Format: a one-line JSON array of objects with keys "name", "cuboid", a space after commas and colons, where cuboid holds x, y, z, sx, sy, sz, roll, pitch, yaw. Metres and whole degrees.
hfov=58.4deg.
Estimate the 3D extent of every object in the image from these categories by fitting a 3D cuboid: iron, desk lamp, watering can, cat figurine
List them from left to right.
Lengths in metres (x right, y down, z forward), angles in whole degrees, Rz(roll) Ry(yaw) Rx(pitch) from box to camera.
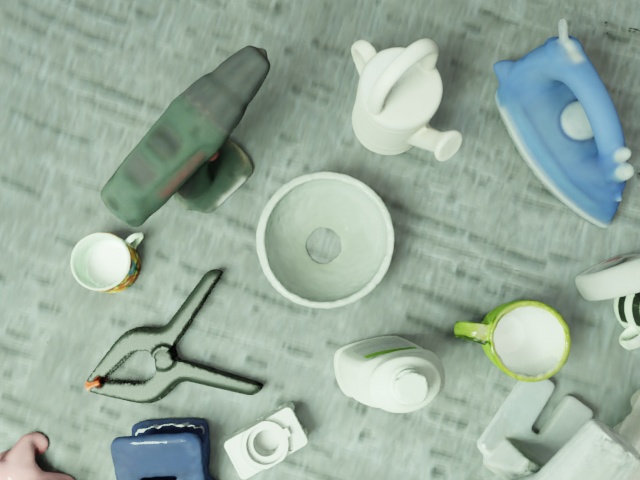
[{"name": "cat figurine", "cuboid": [-0.339, 0.294, 0.655, 0.067, 0.117, 0.128, -40, 85, -5]}, {"name": "watering can", "cuboid": [0.100, -0.170, 0.679, 0.173, 0.194, 0.101, 30, 84, 3]}, {"name": "desk lamp", "cuboid": [0.242, 0.255, 0.619, 0.118, 0.213, 0.203, 34, 84, 4]}, {"name": "iron", "cuboid": [0.323, -0.140, 0.705, 0.118, 0.141, 0.258, -26, 84, -4]}]

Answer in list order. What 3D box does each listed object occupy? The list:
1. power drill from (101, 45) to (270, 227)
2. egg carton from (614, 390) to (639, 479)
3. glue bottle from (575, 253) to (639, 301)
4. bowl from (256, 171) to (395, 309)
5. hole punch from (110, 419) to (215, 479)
[{"name": "power drill", "cuboid": [-0.138, -0.103, 0.660, 0.075, 0.208, 0.230, 44, 85, 5]}, {"name": "egg carton", "cuboid": [0.404, 0.258, 0.694, 0.107, 0.069, 0.150, 32, 84, 3]}, {"name": "glue bottle", "cuboid": [0.369, 0.039, 0.668, 0.078, 0.173, 0.037, -29, 84, -4]}, {"name": "bowl", "cuboid": [0.007, 0.003, 0.717, 0.167, 0.074, 0.167, 0, 83, -1]}, {"name": "hole punch", "cuboid": [-0.182, 0.269, 0.674, 0.108, 0.091, 0.101, -3, 83, -1]}]
